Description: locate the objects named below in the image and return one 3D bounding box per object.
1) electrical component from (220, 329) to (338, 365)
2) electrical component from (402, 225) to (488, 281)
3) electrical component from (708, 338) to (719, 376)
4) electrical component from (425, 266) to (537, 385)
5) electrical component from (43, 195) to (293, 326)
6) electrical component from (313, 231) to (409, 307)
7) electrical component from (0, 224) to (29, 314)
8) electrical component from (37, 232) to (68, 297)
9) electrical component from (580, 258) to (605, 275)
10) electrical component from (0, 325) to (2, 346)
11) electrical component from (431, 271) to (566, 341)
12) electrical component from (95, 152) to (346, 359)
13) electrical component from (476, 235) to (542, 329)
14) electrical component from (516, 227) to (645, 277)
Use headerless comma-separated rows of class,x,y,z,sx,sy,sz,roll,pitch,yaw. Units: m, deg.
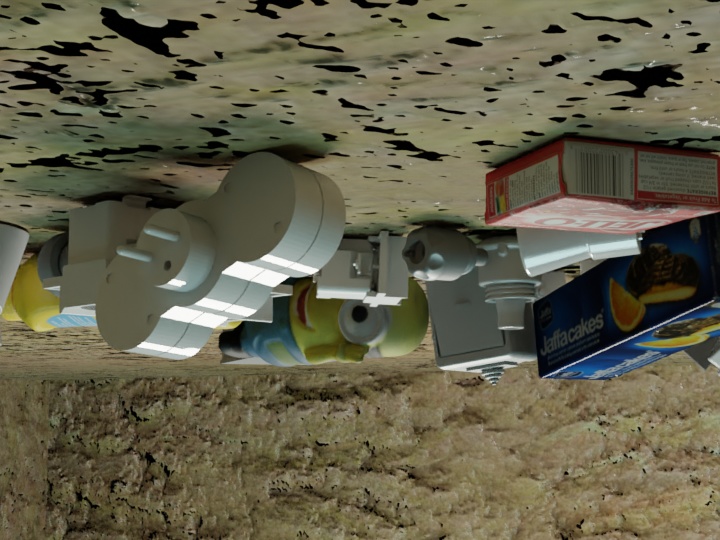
electrical component,-0.075,0.066,1.144,0.105,0.060,0.186,3,172,-21
electrical component,0.059,-0.010,0.695,0.061,0.035,0.035,4,171,-41
electrical component,0.283,0.030,0.684,0.057,0.078,0.113,39,145,9
electrical component,0.088,0.036,0.785,0.062,0.096,0.061,-13,167,29
electrical component,-0.110,-0.003,0.630,0.079,0.063,0.121,-7,170,41
electrical component,0.000,0.000,0.736,0.064,0.042,0.081,2,171,-4
electrical component,-0.266,-0.007,0.681,0.099,0.064,0.099,6,160,2
electrical component,-0.174,-0.005,0.684,0.045,0.045,0.055,7,170,-42
electrical component,0.212,0.018,0.811,0.054,0.059,0.095,3,171,-25
electrical component,-0.345,0.030,0.869,0.108,0.060,0.108,0,172,0
electrical component,0.117,0.030,0.903,0.100,0.048,0.100,-2,172,-38
electrical component,-0.080,-0.007,0.509,0.138,0.052,0.074,-33,151,27
electrical component,0.102,0.009,0.729,0.048,0.062,0.048,0,172,0
electrical component,0.122,-0.022,0.588,0.065,0.044,0.044,-8,170,18
